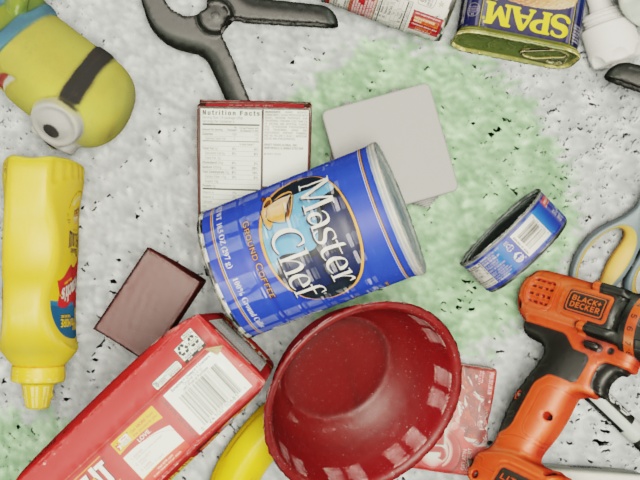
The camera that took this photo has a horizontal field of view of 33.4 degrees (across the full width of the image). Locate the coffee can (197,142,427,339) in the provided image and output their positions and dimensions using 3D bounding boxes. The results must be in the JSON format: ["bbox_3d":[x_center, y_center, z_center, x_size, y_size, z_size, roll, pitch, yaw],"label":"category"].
[{"bbox_3d":[-0.005,0.001,0.784,0.140,0.102,0.103,-21,89,9],"label":"coffee can"}]

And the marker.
[{"bbox_3d":[0.236,0.138,0.869,0.121,0.020,0.020,44,87,0],"label":"marker"}]

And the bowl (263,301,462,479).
[{"bbox_3d":[0.024,0.109,0.804,0.161,0.055,0.162,-9,115,-21],"label":"bowl"}]

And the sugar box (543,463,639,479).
[{"bbox_3d":[0.207,0.270,0.851,0.093,0.048,0.176,5,84,-1],"label":"sugar box"}]

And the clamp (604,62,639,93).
[{"bbox_3d":[0.329,-0.090,0.809,0.210,0.036,0.164,-23,85,15],"label":"clamp"}]

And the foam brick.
[{"bbox_3d":[-0.134,0.051,0.845,0.051,0.053,0.078,33,87,0],"label":"foam brick"}]

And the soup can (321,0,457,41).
[{"bbox_3d":[0.059,-0.206,0.852,0.102,0.068,0.068,19,87,-1],"label":"soup can"}]

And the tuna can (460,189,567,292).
[{"bbox_3d":[0.152,0.001,0.839,0.086,0.086,0.034,-45,91,-3],"label":"tuna can"}]

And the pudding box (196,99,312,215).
[{"bbox_3d":[-0.052,-0.054,0.845,0.090,0.039,0.113,2,103,-1],"label":"pudding box"}]

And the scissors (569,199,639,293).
[{"bbox_3d":[0.283,-0.024,0.858,0.096,0.016,0.202,37,101,-8],"label":"scissors"}]

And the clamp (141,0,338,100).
[{"bbox_3d":[-0.084,-0.167,0.863,0.171,0.039,0.120,27,84,-1],"label":"clamp"}]

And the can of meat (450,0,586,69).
[{"bbox_3d":[0.164,-0.192,0.862,0.102,0.057,0.084,11,85,-2],"label":"can of meat"}]

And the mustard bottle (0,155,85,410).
[{"bbox_3d":[-0.215,0.034,0.822,0.058,0.096,0.191,2,88,-2],"label":"mustard bottle"}]

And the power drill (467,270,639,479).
[{"bbox_3d":[0.206,0.124,0.799,0.185,0.057,0.187,17,77,44],"label":"power drill"}]

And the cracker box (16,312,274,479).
[{"bbox_3d":[-0.116,0.127,0.762,0.164,0.214,0.072,-44,88,-3],"label":"cracker box"}]

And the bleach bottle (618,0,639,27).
[{"bbox_3d":[0.286,-0.300,0.849,0.103,0.068,0.251,-11,68,35],"label":"bleach bottle"}]

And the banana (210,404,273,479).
[{"bbox_3d":[-0.036,0.167,0.855,0.069,0.037,0.198,34,89,-21],"label":"banana"}]

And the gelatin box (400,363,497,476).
[{"bbox_3d":[0.099,0.142,0.859,0.073,0.030,0.089,8,87,-1],"label":"gelatin box"}]
